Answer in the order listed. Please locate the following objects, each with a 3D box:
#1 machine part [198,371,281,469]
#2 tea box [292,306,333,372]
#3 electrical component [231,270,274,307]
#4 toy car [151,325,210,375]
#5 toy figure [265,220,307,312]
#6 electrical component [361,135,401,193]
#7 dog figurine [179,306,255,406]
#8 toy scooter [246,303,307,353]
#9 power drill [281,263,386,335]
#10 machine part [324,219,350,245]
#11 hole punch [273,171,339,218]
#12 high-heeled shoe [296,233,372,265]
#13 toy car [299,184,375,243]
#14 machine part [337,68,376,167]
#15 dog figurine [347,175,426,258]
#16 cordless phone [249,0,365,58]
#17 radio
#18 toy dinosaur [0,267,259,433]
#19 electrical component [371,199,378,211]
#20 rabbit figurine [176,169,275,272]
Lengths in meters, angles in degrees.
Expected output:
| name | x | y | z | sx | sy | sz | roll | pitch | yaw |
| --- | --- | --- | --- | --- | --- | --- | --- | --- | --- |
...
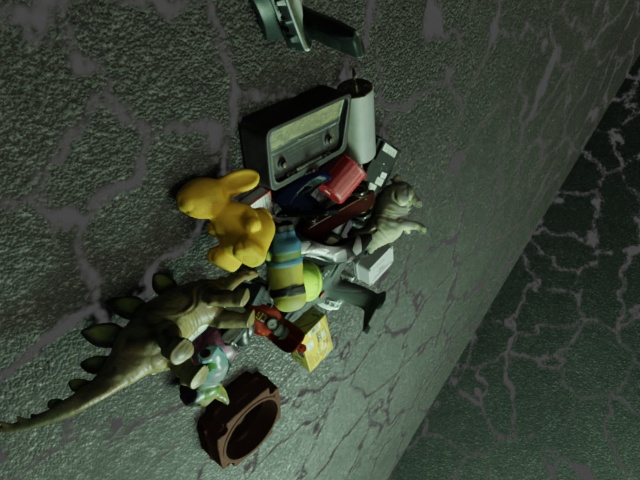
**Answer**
| name | x | y | z | sx | sy | sz | roll | pitch | yaw |
| --- | --- | --- | --- | --- | --- | --- | --- | --- | --- |
| machine part | -0.190 | 0.438 | 1.310 | 0.201 | 0.087 | 0.201 | -35 | 142 | -36 |
| tea box | -0.029 | 0.256 | 1.407 | 0.098 | 0.068 | 0.169 | -42 | 145 | -27 |
| electrical component | -0.144 | 0.099 | 1.105 | 0.047 | 0.075 | 0.119 | -63 | 153 | 4 |
| toy car | -0.258 | 0.162 | 0.994 | 0.202 | 0.074 | 0.056 | -43 | 148 | -26 |
| toy figure | -0.071 | 0.054 | 1.063 | 0.089 | 0.082 | 0.180 | -98 | -175 | -75 |
| electrical component | 0.123 | -0.176 | 1.278 | 0.114 | 0.058 | 0.134 | 19 | 100 | -57 |
| dog figurine | -0.212 | 0.245 | 1.105 | 0.191 | 0.109 | 0.219 | -40 | 148 | -34 |
| toy scooter | -0.096 | 0.198 | 1.198 | 0.075 | 0.135 | 0.183 | -52 | 147 | -10 |
| power drill | 0.041 | 0.145 | 1.296 | 0.232 | 0.207 | 0.086 | -61 | 173 | 6 |
| machine part | 0.049 | -0.038 | 1.307 | 0.084 | 0.039 | 0.138 | 17 | 103 | -50 |
| hole punch | -0.029 | -0.087 | 1.076 | 0.142 | 0.116 | 0.092 | -28 | 111 | -77 |
| high-heeled shoe | -0.002 | -0.004 | 1.178 | 0.249 | 0.086 | 0.145 | -30 | 105 | -27 |
| toy car | 0.039 | -0.060 | 1.231 | 0.202 | 0.053 | 0.089 | -31 | 134 | -17 |
| machine part | 0.078 | -0.248 | 1.135 | 0.079 | 0.079 | 0.242 | -42 | 143 | -28 |
| dog figurine | 0.143 | -0.058 | 1.315 | 0.190 | 0.172 | 0.121 | -16 | 175 | -20 |
| cordless phone | -0.015 | -0.347 | 0.816 | 0.089 | 0.184 | 0.146 | -46 | 147 | -14 |
| radio | -0.040 | -0.194 | 1.011 | 0.229 | 0.073 | 0.131 | -33 | 140 | -36 |
| toy dinosaur | -0.262 | 0.157 | 0.855 | 0.471 | 0.199 | 0.104 | -40 | 135 | -47 |
| electrical component | 0.166 | -0.073 | 1.436 | 0.078 | 0.045 | 0.102 | 13 | 105 | -56 |
| rabbit figurine | -0.158 | -0.049 | 0.916 | 0.173 | 0.122 | 0.162 | 37 | 66 | -26 |
